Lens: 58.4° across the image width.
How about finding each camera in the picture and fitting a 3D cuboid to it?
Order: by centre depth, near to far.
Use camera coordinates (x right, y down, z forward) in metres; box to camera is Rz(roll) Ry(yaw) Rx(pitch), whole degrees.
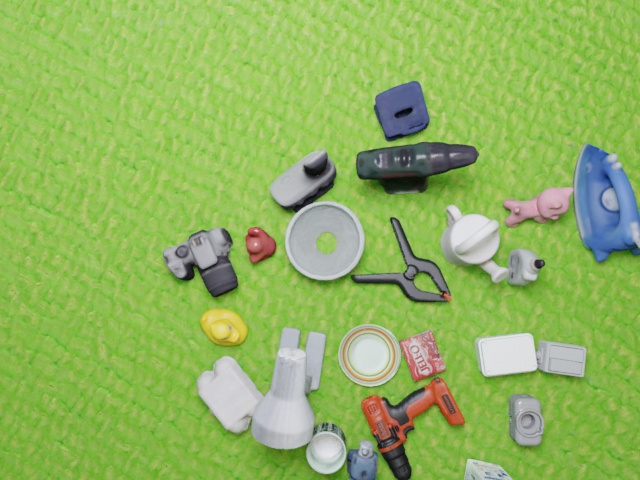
[{"bbox_3d":[-0.243,0.056,1.213,0.143,0.101,0.137,-25,84,0],"label":"camera"}]

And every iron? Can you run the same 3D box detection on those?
[{"bbox_3d":[0.598,-0.090,1.172,0.118,0.141,0.258,-12,84,1],"label":"iron"}]

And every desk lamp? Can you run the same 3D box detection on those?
[{"bbox_3d":[-0.058,0.284,1.128,0.118,0.213,0.203,8,85,3],"label":"desk lamp"}]

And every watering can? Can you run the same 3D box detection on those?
[{"bbox_3d":[0.313,0.004,1.148,0.173,0.194,0.101,34,87,5],"label":"watering can"}]

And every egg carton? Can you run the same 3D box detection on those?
[{"bbox_3d":[-0.186,0.326,1.202,0.107,0.069,0.150,-41,85,-2],"label":"egg carton"}]

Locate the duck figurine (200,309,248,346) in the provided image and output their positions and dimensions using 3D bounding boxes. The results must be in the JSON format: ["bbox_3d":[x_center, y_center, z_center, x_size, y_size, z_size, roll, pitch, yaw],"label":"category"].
[{"bbox_3d":[-0.208,0.186,1.207,0.104,0.086,0.077,27,86,5],"label":"duck figurine"}]

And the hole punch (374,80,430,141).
[{"bbox_3d":[0.178,-0.276,1.231,0.108,0.091,0.101,-20,84,1],"label":"hole punch"}]

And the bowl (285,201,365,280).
[{"bbox_3d":[0.011,0.004,1.220,0.167,0.075,0.167,0,85,2],"label":"bowl"}]

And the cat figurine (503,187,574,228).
[{"bbox_3d":[0.456,-0.071,1.187,0.127,0.118,0.067,-10,84,2],"label":"cat figurine"}]

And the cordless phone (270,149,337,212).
[{"bbox_3d":[-0.038,-0.132,1.179,0.147,0.185,0.094,-40,84,-1],"label":"cordless phone"}]

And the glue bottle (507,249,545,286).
[{"bbox_3d":[0.418,0.053,1.150,0.037,0.173,0.078,8,85,3],"label":"glue bottle"}]

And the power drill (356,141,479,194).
[{"bbox_3d":[0.187,-0.148,1.160,0.229,0.208,0.076,-4,85,2],"label":"power drill"}]

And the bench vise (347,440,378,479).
[{"bbox_3d":[0.070,0.505,1.100,0.121,0.220,0.207,-13,84,1],"label":"bench vise"}]

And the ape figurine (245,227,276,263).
[{"bbox_3d":[-0.134,0.011,1.217,0.076,0.092,0.078,16,86,4],"label":"ape figurine"}]
